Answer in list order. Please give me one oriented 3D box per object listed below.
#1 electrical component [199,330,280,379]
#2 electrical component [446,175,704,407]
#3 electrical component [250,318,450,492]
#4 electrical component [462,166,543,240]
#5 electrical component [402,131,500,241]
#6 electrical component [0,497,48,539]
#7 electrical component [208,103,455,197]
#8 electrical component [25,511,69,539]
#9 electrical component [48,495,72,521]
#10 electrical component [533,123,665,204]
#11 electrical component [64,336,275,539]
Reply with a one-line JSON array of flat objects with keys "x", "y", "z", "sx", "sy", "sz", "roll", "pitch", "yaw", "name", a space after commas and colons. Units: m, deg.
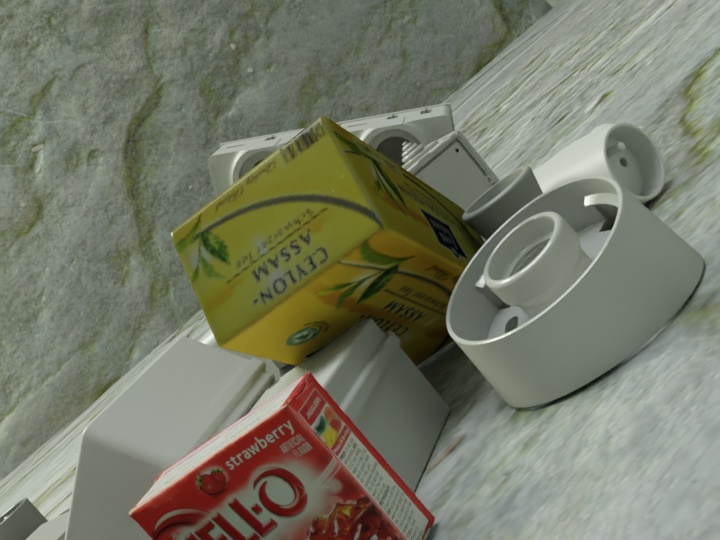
[{"x": -0.070, "y": 0.052, "z": 0.857, "sx": 0.057, "sy": 0.078, "sz": 0.113, "roll": -40, "pitch": 6, "yaw": 22, "name": "electrical component"}, {"x": 0.086, "y": 0.011, "z": 0.438, "sx": 0.099, "sy": 0.064, "sz": 0.099, "roll": -40, "pitch": 20, "yaw": 18, "name": "electrical component"}, {"x": -0.016, "y": 0.079, "z": 0.468, "sx": 0.078, "sy": 0.057, "sz": 0.113, "roll": -36, "pitch": 7, "yaw": 27, "name": "electrical component"}, {"x": 0.088, "y": -0.020, "z": 0.565, "sx": 0.045, "sy": 0.055, "sz": 0.045, "roll": -39, "pitch": 7, "yaw": 5, "name": "electrical component"}, {"x": 0.059, "y": -0.049, "z": 0.738, "sx": 0.062, "sy": 0.096, "sz": 0.061, "roll": -40, "pitch": 6, "yaw": -6, "name": "electrical component"}, {"x": -0.214, "y": 0.198, "z": 0.675, "sx": 0.044, "sy": 0.077, "sz": 0.079, "roll": -33, "pitch": 10, "yaw": 44, "name": "electrical component"}, {"x": -0.014, "y": -0.057, "z": 0.833, "sx": 0.186, "sy": 0.105, "sz": 0.060, "roll": -9, "pitch": 16, "yaw": 8, "name": "electrical component"}, {"x": -0.199, "y": 0.212, "z": 0.566, "sx": 0.186, "sy": 0.060, "sz": 0.105, "roll": -45, "pitch": 8, "yaw": -39, "name": "electrical component"}, {"x": -0.163, "y": 0.164, "z": 0.725, "sx": 0.095, "sy": 0.053, "sz": 0.059, "roll": -35, "pitch": 8, "yaw": 35, "name": "electrical component"}, {"x": 0.133, "y": -0.055, "z": 0.595, "sx": 0.079, "sy": 0.044, "sz": 0.077, "roll": -44, "pitch": 8, "yaw": -36, "name": "electrical component"}, {"x": -0.094, "y": 0.104, "z": 0.525, "sx": 0.108, "sy": 0.056, "sz": 0.108, "roll": -52, "pitch": -21, "yaw": -64, "name": "electrical component"}]
